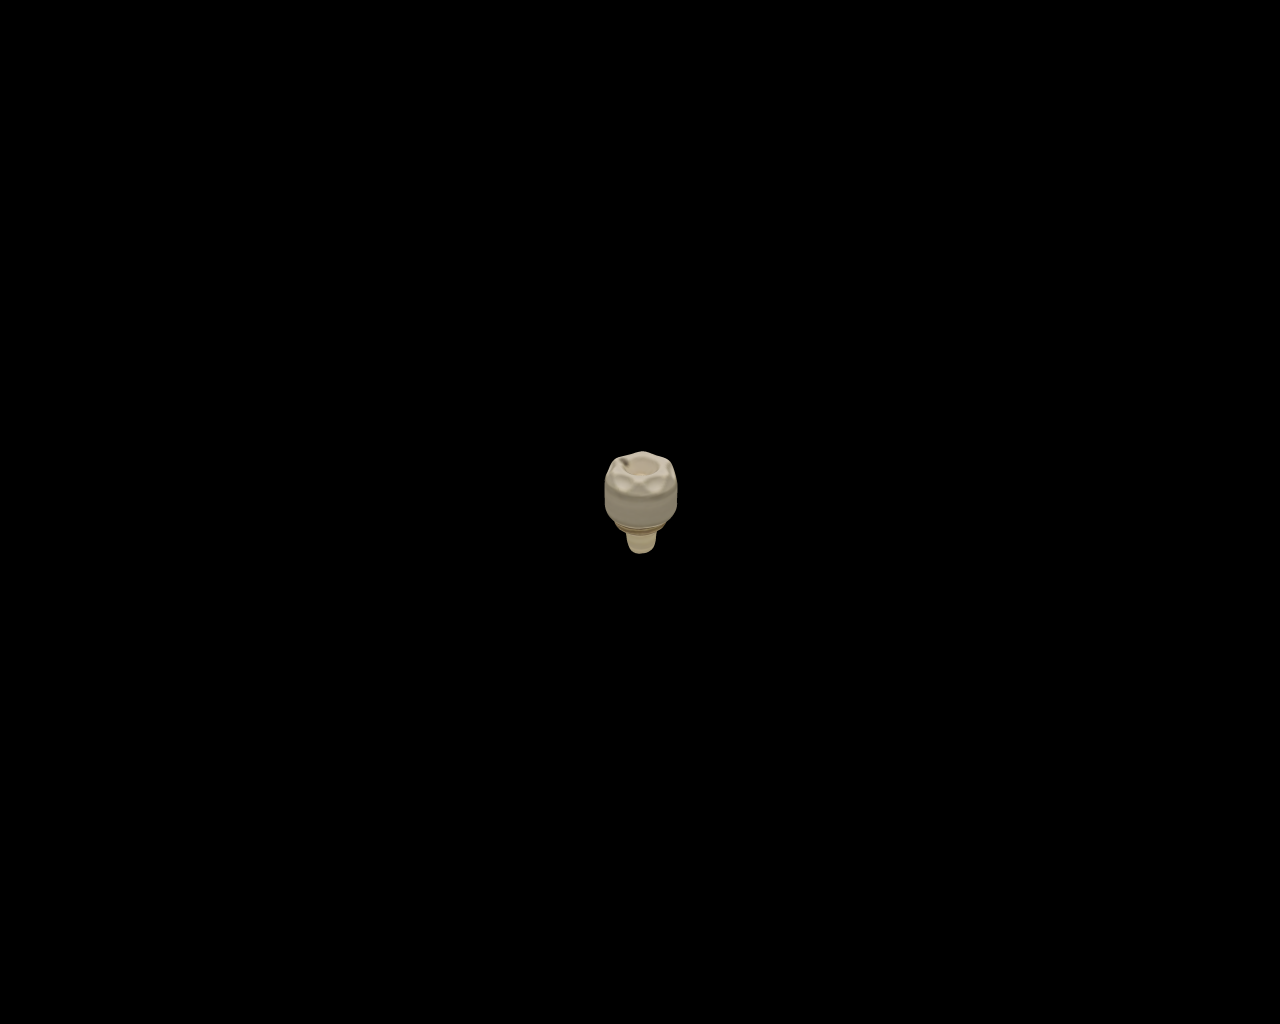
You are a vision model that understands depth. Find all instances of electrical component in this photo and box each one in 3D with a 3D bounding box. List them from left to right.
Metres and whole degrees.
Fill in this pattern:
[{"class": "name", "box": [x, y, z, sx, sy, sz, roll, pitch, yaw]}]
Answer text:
[{"class": "electrical component", "box": [0.001, -0.003, 0.650, 0.043, 0.062, 0.043, 0, 32, 0]}]
